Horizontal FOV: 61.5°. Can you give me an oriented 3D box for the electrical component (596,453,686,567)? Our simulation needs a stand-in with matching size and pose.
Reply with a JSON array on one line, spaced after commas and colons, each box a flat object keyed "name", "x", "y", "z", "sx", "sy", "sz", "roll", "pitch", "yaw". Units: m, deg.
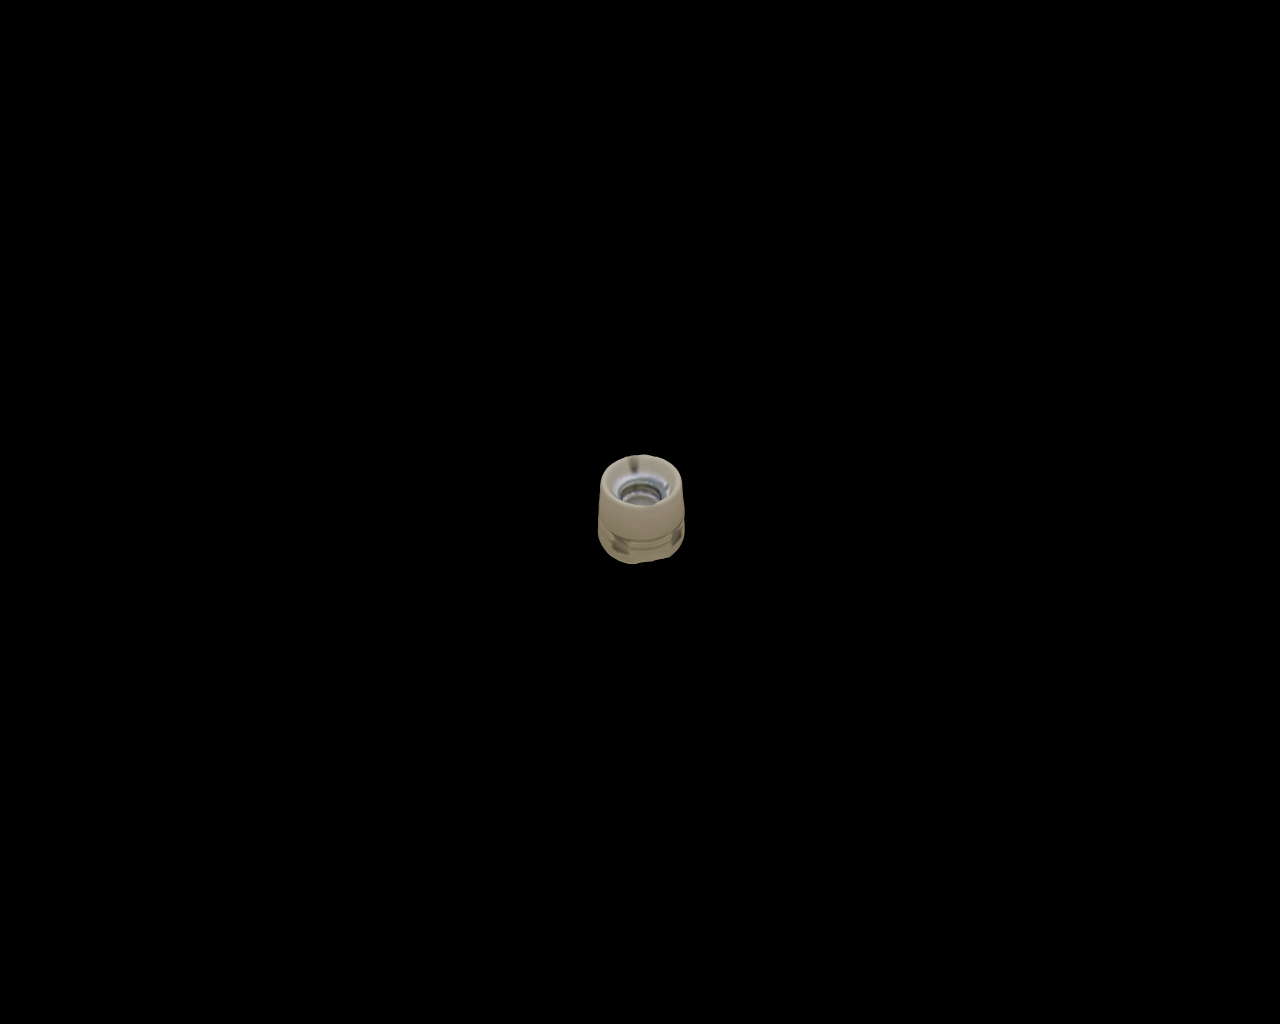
[{"name": "electrical component", "x": 0.001, "y": -0.003, "z": 0.650, "sx": 0.055, "sy": 0.047, "sz": 0.055, "roll": 0, "pitch": 44, "yaw": 0}]
